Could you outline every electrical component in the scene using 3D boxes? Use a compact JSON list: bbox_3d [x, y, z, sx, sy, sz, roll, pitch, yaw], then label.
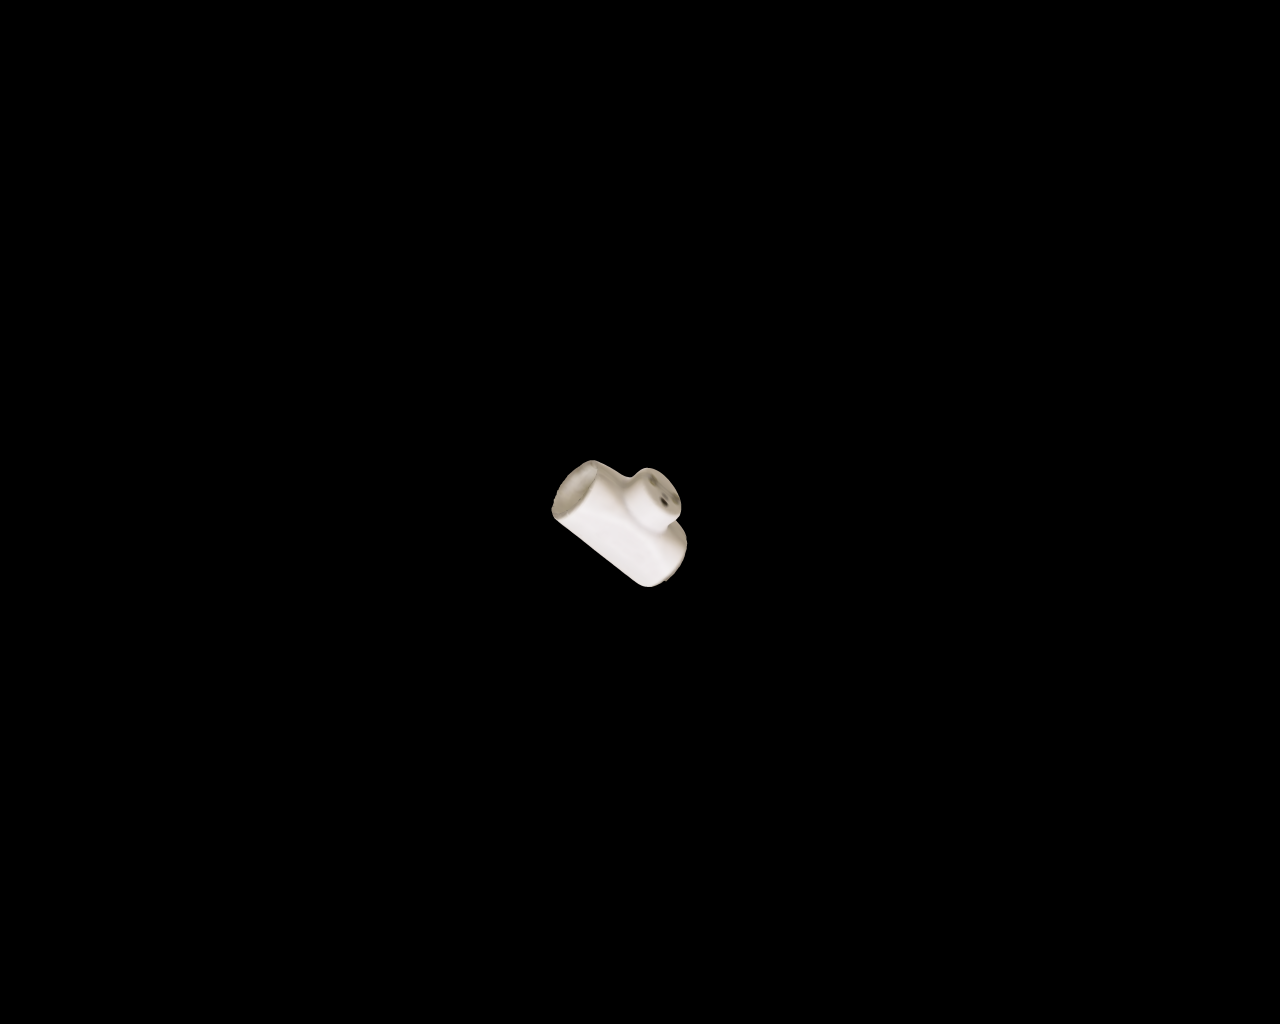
[{"bbox_3d":[0.001,-0.003,0.650,0.079,0.044,0.077,-39,-62,25],"label":"electrical component"}]
